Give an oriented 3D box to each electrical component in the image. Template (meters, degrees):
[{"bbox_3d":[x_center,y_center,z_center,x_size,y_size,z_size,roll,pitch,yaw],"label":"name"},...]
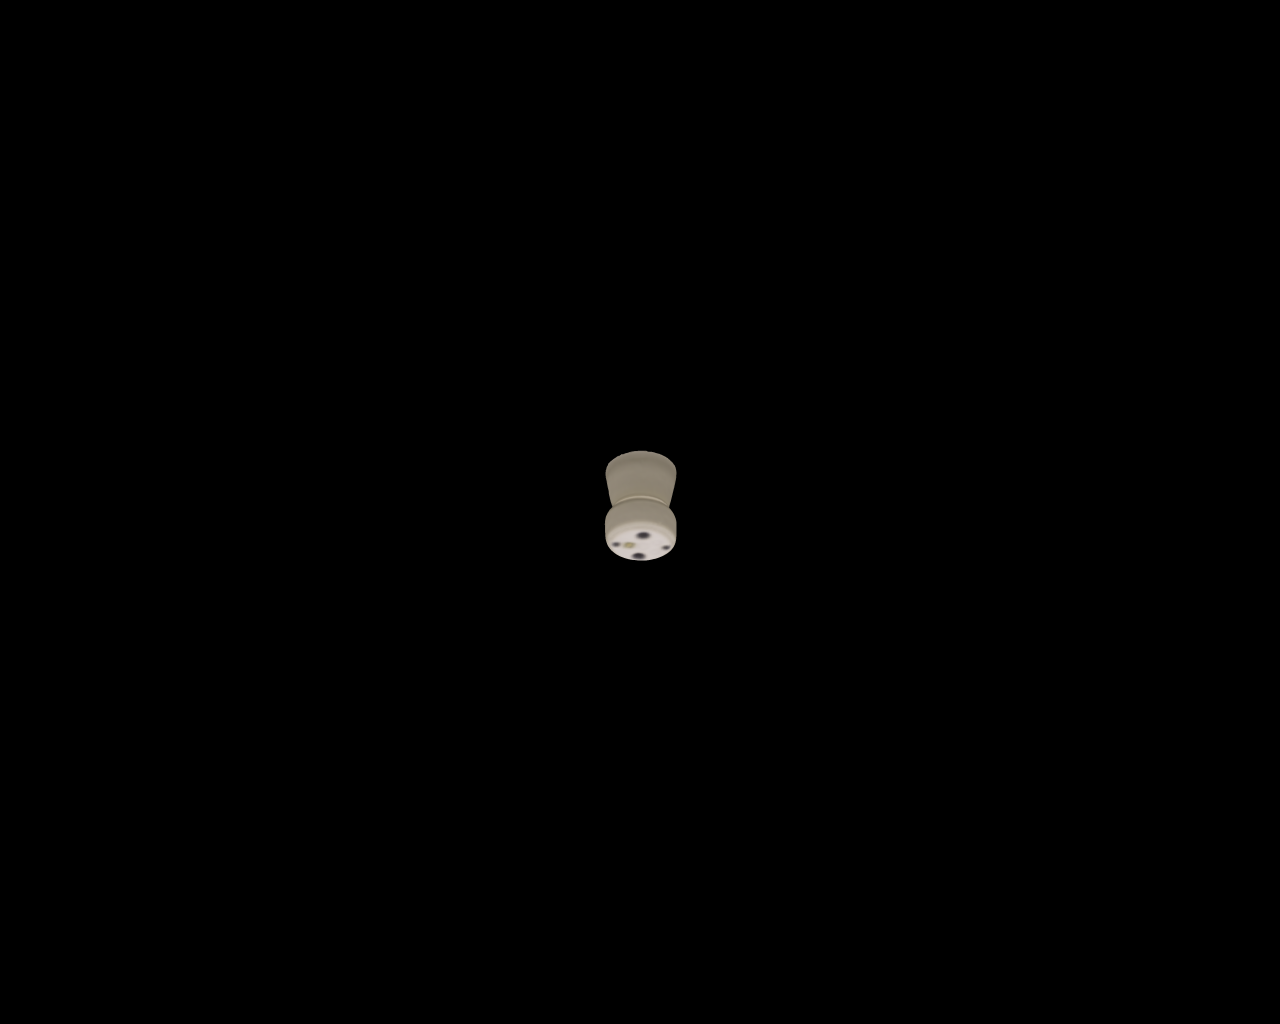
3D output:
[{"bbox_3d":[0.001,-0.003,0.650,0.045,0.055,0.044,0,-33,0],"label":"electrical component"}]
